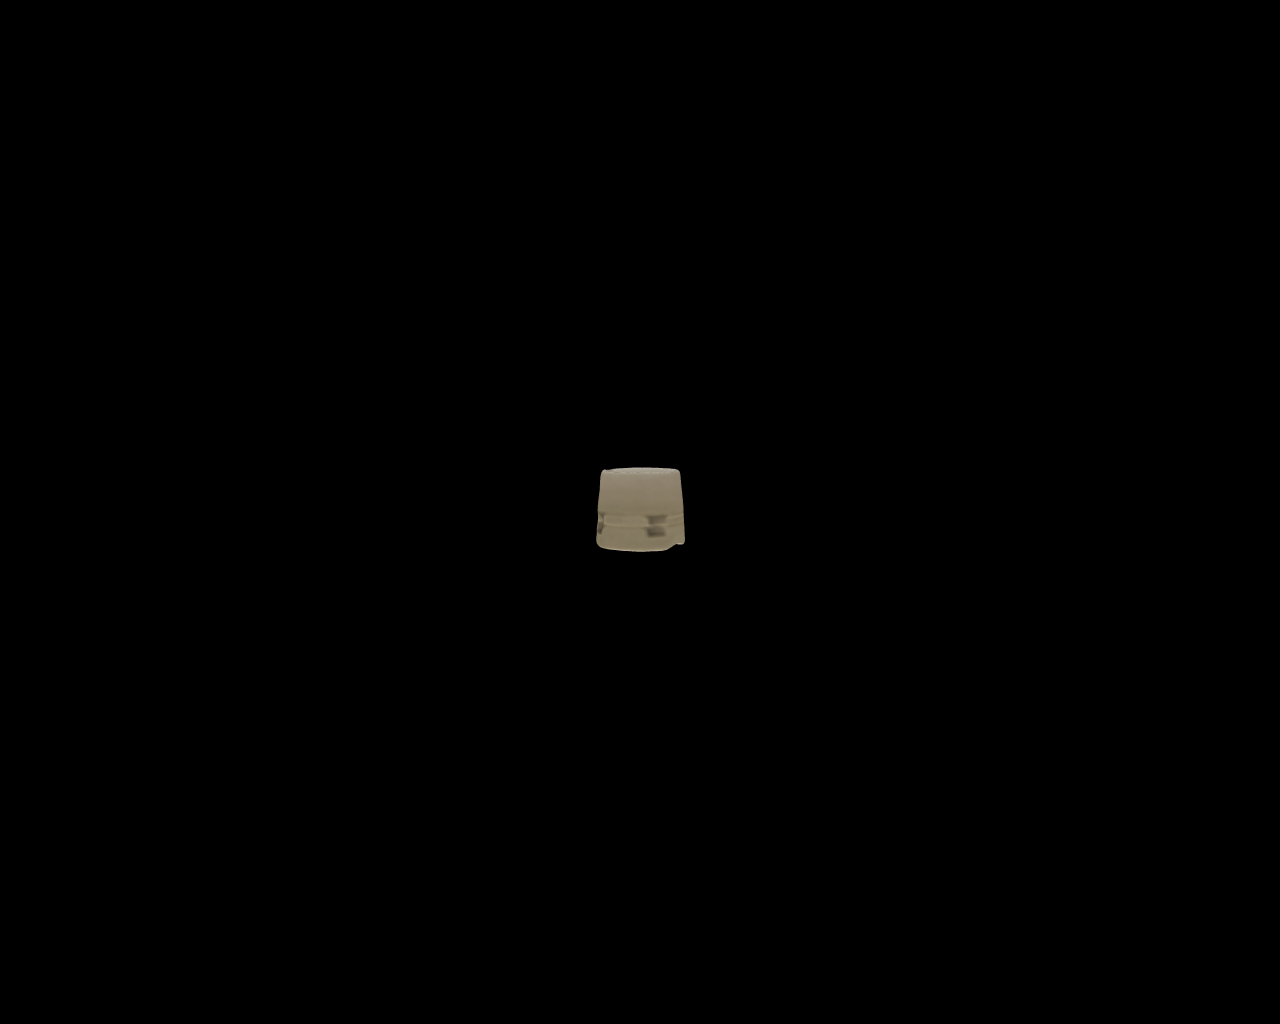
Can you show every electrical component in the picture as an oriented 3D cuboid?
[{"bbox_3d":[0.001,-0.003,0.650,0.055,0.047,0.055,0,6,0],"label":"electrical component"}]
